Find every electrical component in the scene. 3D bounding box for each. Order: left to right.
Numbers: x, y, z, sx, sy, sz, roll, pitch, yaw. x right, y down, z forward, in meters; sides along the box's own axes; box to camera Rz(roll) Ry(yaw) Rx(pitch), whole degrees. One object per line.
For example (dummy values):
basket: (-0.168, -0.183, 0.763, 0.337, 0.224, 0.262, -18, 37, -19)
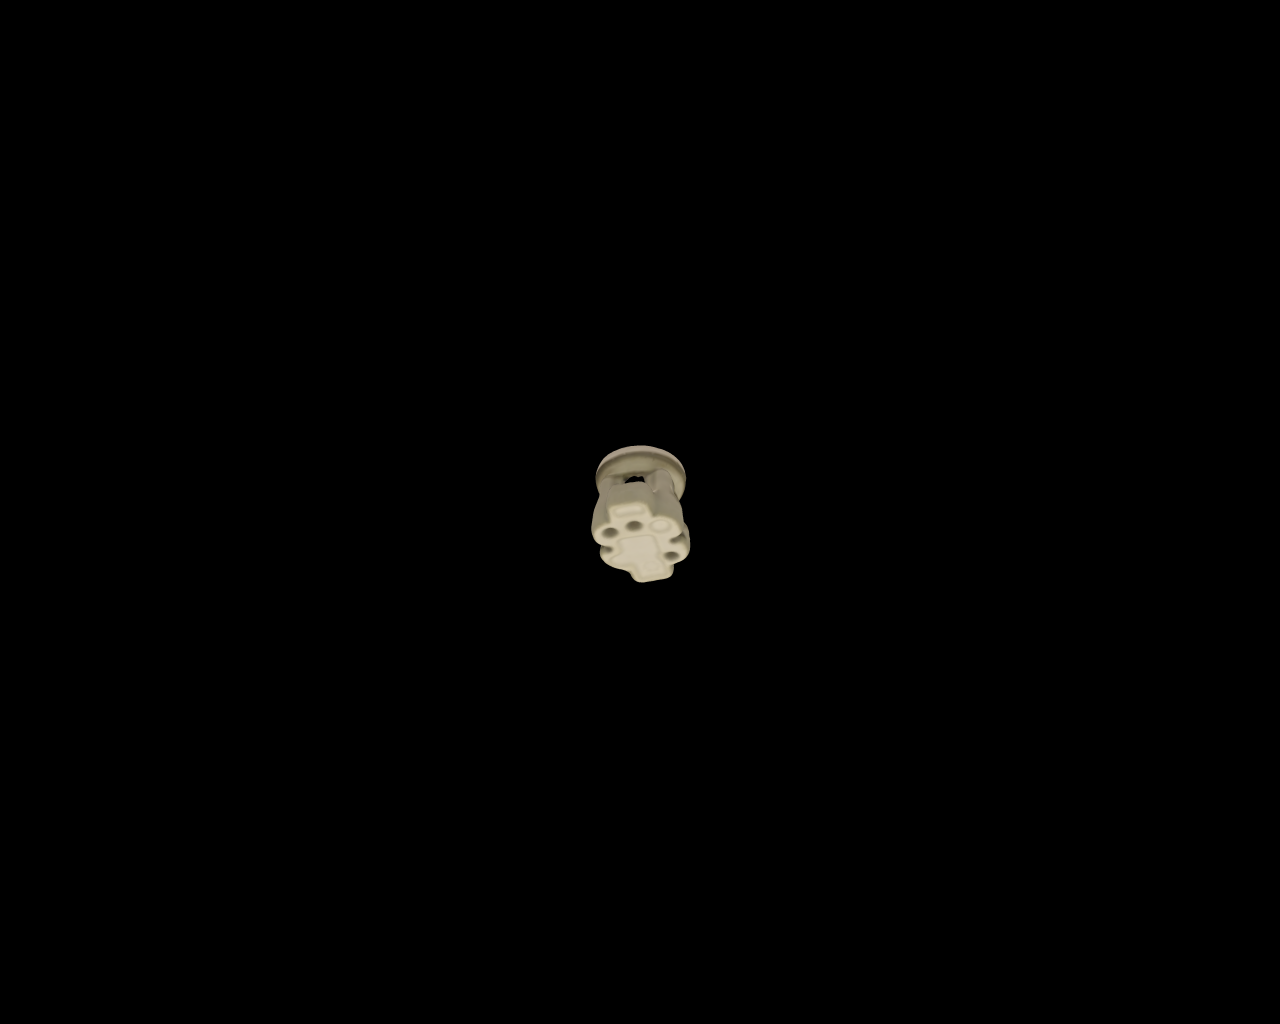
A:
electrical component: (0.001, -0.003, 0.650, 0.058, 0.057, 0.078, -8, -39, 10)
